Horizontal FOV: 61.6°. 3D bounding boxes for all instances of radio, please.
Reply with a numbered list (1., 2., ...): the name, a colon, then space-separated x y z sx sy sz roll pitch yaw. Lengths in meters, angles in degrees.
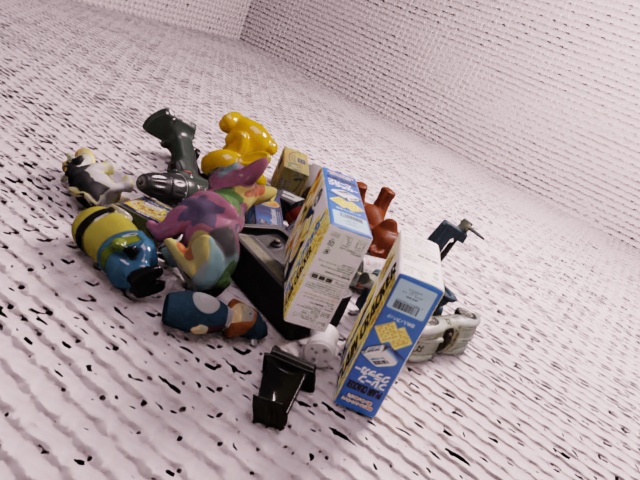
1. radio: -0.062 0.060 0.896 0.131 0.073 0.230 -3 37 -45

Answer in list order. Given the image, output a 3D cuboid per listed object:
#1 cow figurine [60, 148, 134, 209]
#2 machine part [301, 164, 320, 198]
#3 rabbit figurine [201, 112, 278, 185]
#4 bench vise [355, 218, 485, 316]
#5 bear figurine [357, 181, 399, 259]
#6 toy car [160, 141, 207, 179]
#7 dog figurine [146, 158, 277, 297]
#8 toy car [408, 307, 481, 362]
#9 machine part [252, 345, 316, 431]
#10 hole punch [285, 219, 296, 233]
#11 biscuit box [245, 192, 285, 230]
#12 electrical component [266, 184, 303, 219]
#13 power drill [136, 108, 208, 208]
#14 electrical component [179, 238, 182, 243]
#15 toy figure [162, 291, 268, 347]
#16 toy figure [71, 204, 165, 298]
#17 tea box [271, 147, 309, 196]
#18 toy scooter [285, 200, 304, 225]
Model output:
1. cow figurine: -0.409 -0.105 0.944 0.168 0.068 0.098 36 32 28
2. machine part: -0.012 -0.131 1.352 0.079 0.079 0.243 18 24 -12
3. rabbit figurine: -0.182 -0.178 1.182 0.162 0.121 0.173 33 45 13
4. bench vise: 0.175 0.053 0.952 0.223 0.240 0.129 29 14 -30
5. bear figurine: 0.138 -0.040 1.239 0.120 0.131 0.196 9 21 -23
6. toy car: -0.305 -0.173 1.200 0.089 0.053 0.202 31 18 -36
7. dog figurine: -0.144 -0.031 0.834 0.219 0.108 0.192 -39 54 -18
8. toy car: 0.211 0.164 0.929 0.201 0.073 0.056 1 28 -41
9. machine part: -0.048 0.185 0.688 0.084 0.039 0.139 30 22 3
10. hole punch: -0.002 -0.003 1.030 0.142 0.092 0.116 57 14 -10
11. biscuit box: -0.115 -0.044 1.089 0.063 0.059 0.203 16 24 -16
12. electrical component: -0.084 -0.084 1.219 0.119 0.047 0.075 20 23 -9
13. power drill: -0.273 -0.148 1.025 0.232 0.086 0.207 22 35 -57
14. electrical component: -0.212 -0.015 0.931 0.021 0.094 0.063 30 -14 19
15. toy figure: -0.139 0.108 0.747 0.154 0.058 0.064 14 63 -25
16. toy figure: -0.293 0.012 0.779 0.089 0.082 0.180 0 35 -46
17. tea box: -0.076 -0.156 1.322 0.068 0.098 0.170 20 21 -11
18. toy scooter: 0.018 -0.015 1.134 0.184 0.075 0.135 7 50 -14
